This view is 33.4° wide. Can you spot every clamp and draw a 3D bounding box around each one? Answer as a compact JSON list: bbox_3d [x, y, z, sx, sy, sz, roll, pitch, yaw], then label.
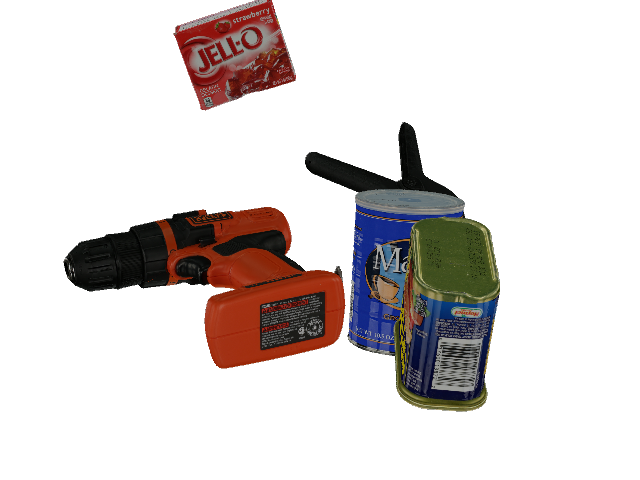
[{"bbox_3d":[0.091,-0.055,1.246,0.164,0.036,0.210,-15,52,-28],"label":"clamp"}]

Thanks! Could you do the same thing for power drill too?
[{"bbox_3d":[-0.081,0.028,0.791,0.184,0.057,0.188,-12,25,-24],"label":"power drill"}]

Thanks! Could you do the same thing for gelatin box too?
[{"bbox_3d":[-0.074,-0.162,0.926,0.089,0.073,0.030,-17,24,4],"label":"gelatin box"}]

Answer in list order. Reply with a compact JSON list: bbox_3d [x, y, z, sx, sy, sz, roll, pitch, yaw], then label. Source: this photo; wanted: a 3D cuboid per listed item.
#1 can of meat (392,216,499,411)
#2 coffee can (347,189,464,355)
[{"bbox_3d":[0.079,0.043,0.676,0.057,0.084,0.102,5,30,0],"label":"can of meat"},{"bbox_3d":[0.080,0.028,1.012,0.103,0.140,0.103,3,11,-1],"label":"coffee can"}]
